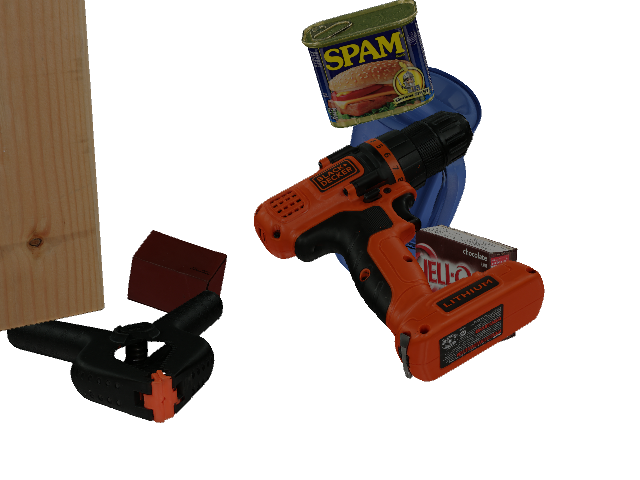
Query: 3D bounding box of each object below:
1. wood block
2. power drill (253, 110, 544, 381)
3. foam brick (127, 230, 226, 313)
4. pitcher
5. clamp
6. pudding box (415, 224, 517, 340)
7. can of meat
[{"bbox_3d":[-0.184,-0.061,0.607,0.090,0.206,0.090,-11,27,-27],"label":"wood block"},{"bbox_3d":[0.070,-0.004,0.753,0.184,0.057,0.188,-30,50,-13],"label":"power drill"},{"bbox_3d":[-0.135,0.034,1.003,0.078,0.051,0.053,19,33,7],"label":"foam brick"},{"bbox_3d":[0.091,-0.061,1.201,0.145,0.243,0.149,22,44,9],"label":"pitcher"},{"bbox_3d":[-0.120,0.075,0.749,0.164,0.036,0.210,-10,14,-24],"label":"clamp"},{"bbox_3d":[0.136,0.040,1.008,0.039,0.090,0.114,-13,18,-33],"label":"pudding box"},{"bbox_3d":[0.044,-0.154,0.934,0.102,0.084,0.057,-13,28,9],"label":"can of meat"}]
